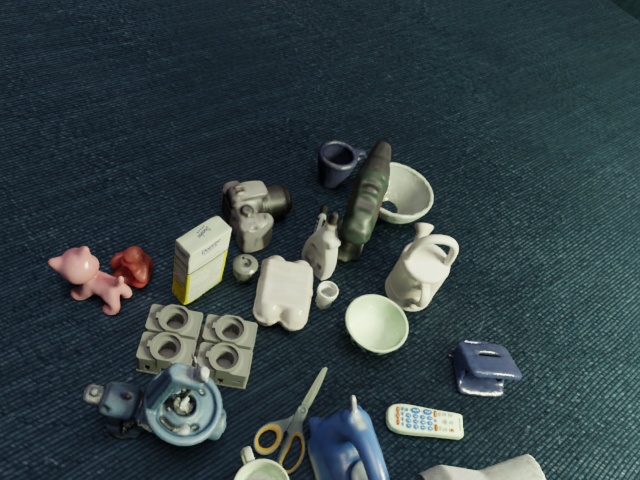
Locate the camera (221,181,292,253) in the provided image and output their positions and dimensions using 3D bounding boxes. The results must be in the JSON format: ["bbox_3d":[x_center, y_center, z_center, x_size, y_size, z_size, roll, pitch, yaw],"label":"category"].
[{"bbox_3d":[-0.121,-0.066,1.178,0.137,0.101,0.143,-14,58,-25],"label":"camera"}]

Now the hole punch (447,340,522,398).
[{"bbox_3d":[0.310,0.234,1.081,0.109,0.091,0.101,7,52,-11],"label":"hole punch"}]

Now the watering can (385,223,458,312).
[{"bbox_3d":[0.201,0.044,1.128,0.101,0.194,0.172,-7,56,-21],"label":"watering can"}]

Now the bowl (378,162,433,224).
[{"bbox_3d":[0.167,-0.094,1.301,0.167,0.074,0.167,8,52,-10],"label":"bowl"}]

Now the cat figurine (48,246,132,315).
[{"bbox_3d":[-0.395,0.060,0.991,0.128,0.117,0.067,21,51,1],"label":"cat figurine"}]

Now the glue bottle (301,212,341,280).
[{"bbox_3d":[0.010,0.004,1.116,0.037,0.173,0.078,-25,64,-30],"label":"glue bottle"}]

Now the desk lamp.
[{"bbox_3d":[0.229,0.392,0.858,0.204,0.213,0.117,-10,57,-23],"label":"desk lamp"}]

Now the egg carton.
[{"bbox_3d":[-0.068,0.100,1.087,0.107,0.069,0.150,11,51,-8],"label":"egg carton"}]

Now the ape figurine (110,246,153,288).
[{"bbox_3d":[-0.338,0.043,1.037,0.076,0.092,0.077,-26,64,-31],"label":"ape figurine"}]

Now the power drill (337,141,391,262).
[{"bbox_3d":[0.081,-0.062,1.165,0.075,0.208,0.230,19,51,-1],"label":"power drill"}]

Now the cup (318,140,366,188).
[{"bbox_3d":[0.043,-0.168,1.308,0.118,0.095,0.091,-14,58,-25],"label":"cup"}]

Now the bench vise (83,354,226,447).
[{"bbox_3d":[-0.235,0.240,0.834,0.208,0.219,0.121,-4,55,-19],"label":"bench vise"}]

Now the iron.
[{"bbox_3d":[0.073,0.370,0.876,0.119,0.141,0.258,-10,57,-23],"label":"iron"}]
